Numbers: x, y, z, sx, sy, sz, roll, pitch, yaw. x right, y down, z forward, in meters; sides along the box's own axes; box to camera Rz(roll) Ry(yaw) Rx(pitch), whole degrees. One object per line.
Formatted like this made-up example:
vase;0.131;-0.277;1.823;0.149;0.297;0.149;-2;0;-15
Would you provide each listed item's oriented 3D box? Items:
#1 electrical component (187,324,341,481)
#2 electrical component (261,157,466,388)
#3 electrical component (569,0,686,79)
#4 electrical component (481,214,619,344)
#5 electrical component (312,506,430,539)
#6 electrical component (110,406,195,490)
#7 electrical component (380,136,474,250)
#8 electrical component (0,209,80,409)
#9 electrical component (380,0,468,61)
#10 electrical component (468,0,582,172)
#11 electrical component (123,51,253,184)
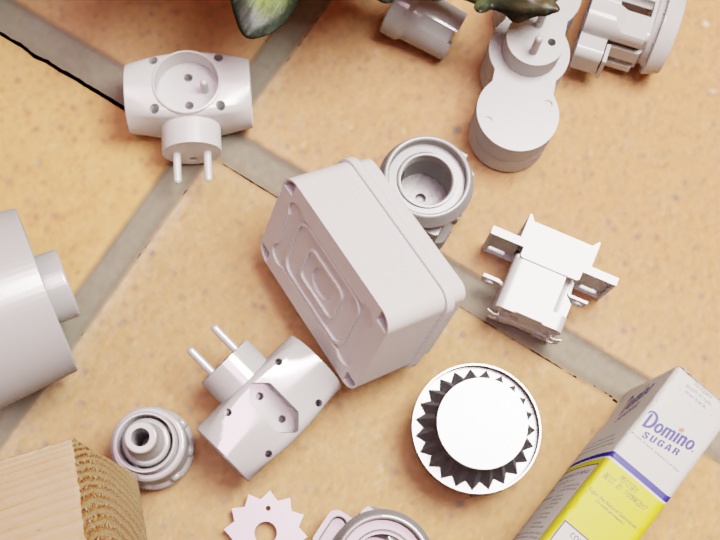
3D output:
electrical component;-0.065;0.067;0.625;0.077;0.043;0.079;-45;93;-13
electrical component;0.000;0.000;0.621;0.057;0.078;0.113;-20;64;-32
electrical component;0.175;-0.161;0.700;0.057;0.058;0.078;18;74;5
electrical component;0.110;0.008;0.657;0.081;0.042;0.063;23;78;4
electrical component;0.011;0.163;0.599;0.078;0.057;0.058;33;75;6
electrical component;-0.120;0.098;0.607;0.048;0.062;0.048;1;74;-3
electrical component;0.039;-0.048;0.660;0.058;0.057;0.078;31;75;5
electrical component;-0.193;0.017;0.605;0.060;0.108;0.108;-21;77;-15
electrical component;0.042;-0.163;0.702;0.046;0.040;0.040;28;75;-1
electrical component;0.107;-0.138;0.680;0.052;0.073;0.138;13;74;1
electrical component;-0.105;-0.092;0.670;0.077;0.044;0.079;-3;75;-4
